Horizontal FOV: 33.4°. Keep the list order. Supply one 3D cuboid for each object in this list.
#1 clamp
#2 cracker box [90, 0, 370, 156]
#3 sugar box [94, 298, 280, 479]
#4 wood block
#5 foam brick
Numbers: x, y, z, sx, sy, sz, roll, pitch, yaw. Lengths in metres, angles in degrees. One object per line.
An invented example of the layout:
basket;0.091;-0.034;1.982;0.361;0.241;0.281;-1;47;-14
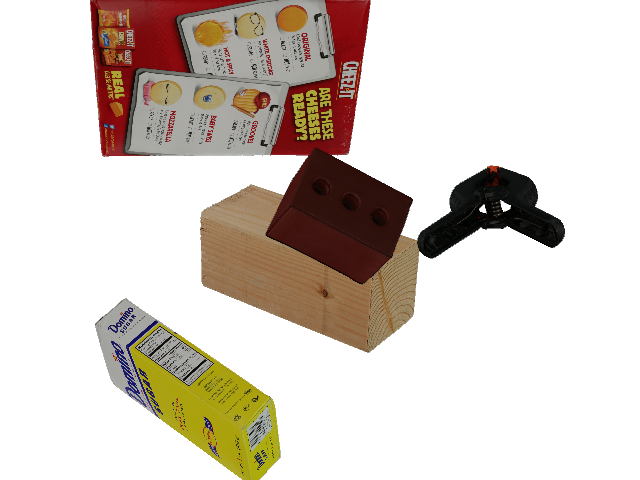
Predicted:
clamp;0.161;-0.028;0.941;0.120;0.039;0.171;4;26;19
cracker box;-0.077;-0.150;0.876;0.213;0.072;0.164;-2;-42;-8
sugar box;-0.116;0.131;0.926;0.176;0.093;0.048;27;53;26
wood block;-0.014;0.024;1.075;0.206;0.091;0.090;20;33;29
foam brick;0.012;-0.016;0.723;0.078;0.053;0.051;27;-30;-7
